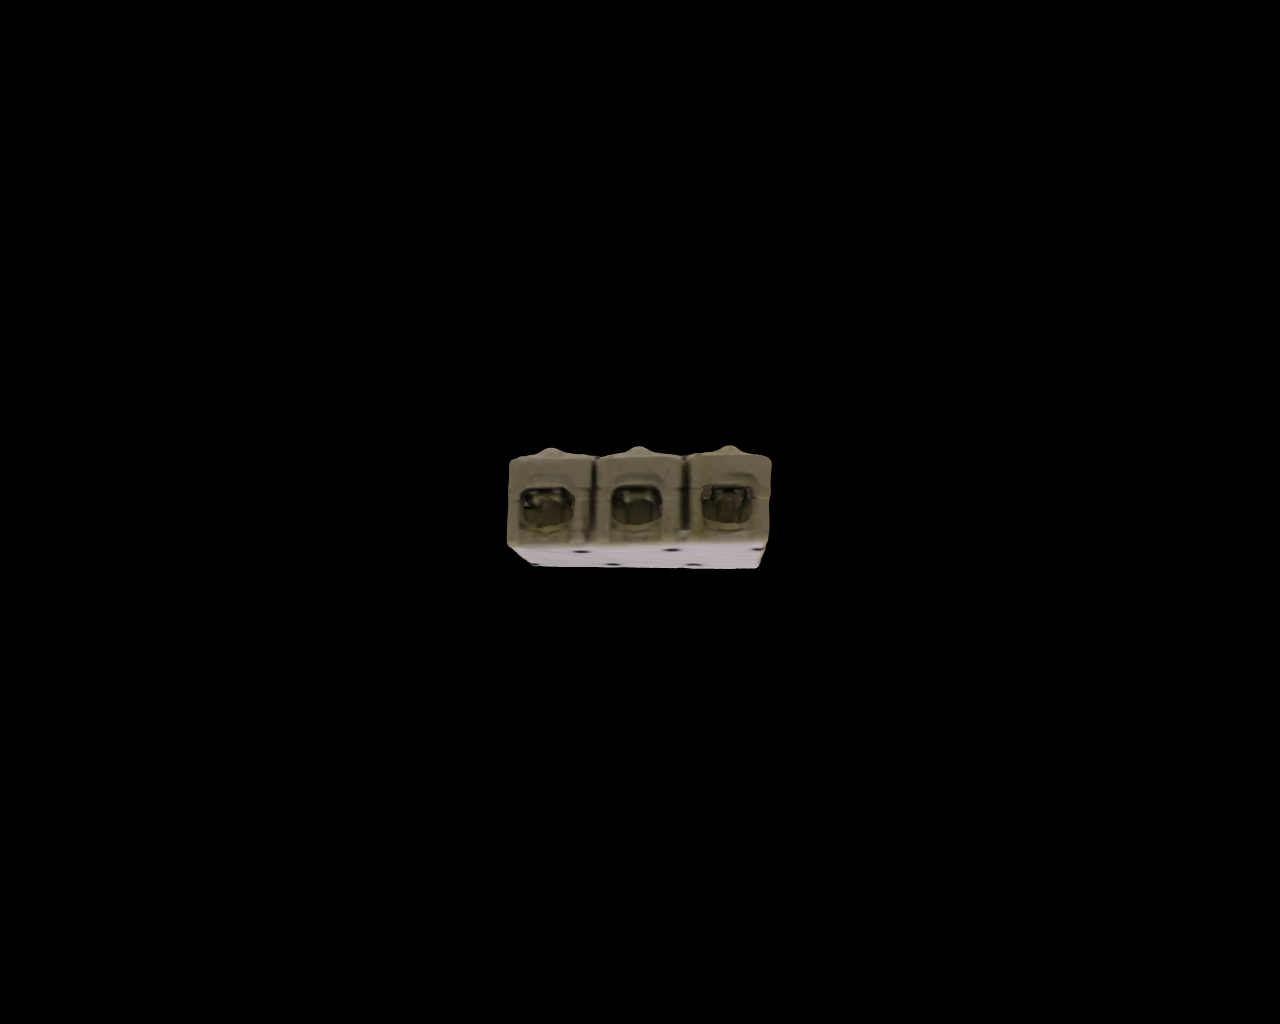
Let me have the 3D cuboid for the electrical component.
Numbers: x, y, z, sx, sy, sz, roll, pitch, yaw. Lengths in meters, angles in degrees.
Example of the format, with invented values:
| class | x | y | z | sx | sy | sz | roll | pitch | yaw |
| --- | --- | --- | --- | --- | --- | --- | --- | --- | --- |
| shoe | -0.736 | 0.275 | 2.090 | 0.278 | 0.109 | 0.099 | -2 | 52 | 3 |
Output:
| class | x | y | z | sx | sy | sz | roll | pitch | yaw |
| --- | --- | --- | --- | --- | --- | --- | --- | --- | --- |
| electrical component | 0.001 | -0.003 | 0.650 | 0.150 | 0.061 | 0.089 | 0 | -11 | 2 |
